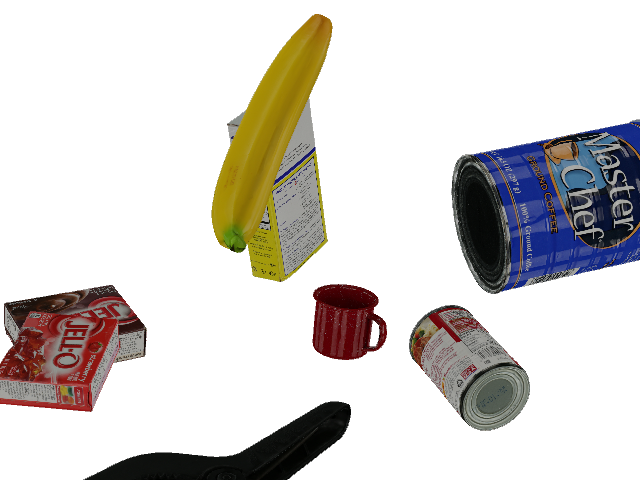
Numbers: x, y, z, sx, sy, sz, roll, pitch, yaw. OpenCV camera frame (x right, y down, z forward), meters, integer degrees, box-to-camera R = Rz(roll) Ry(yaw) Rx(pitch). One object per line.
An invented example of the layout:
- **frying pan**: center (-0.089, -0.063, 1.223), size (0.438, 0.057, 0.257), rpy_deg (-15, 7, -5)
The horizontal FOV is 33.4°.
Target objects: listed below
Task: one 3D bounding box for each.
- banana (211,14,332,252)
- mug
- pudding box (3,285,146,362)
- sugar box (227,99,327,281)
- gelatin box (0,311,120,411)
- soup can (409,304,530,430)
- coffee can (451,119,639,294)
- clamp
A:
- **banana**: center (-0.036, -0.068, 0.746), size (0.037, 0.197, 0.070), rpy_deg (31, -28, -27)
- **mug**: center (0.042, 0.120, 1.504), size (0.117, 0.081, 0.093), rpy_deg (17, 22, 29)
- **pudding box**: center (-0.233, 0.085, 1.014), size (0.113, 0.039, 0.090), rpy_deg (-12, 30, -29)
- **sugar box**: center (-0.041, -0.056, 1.080), size (0.048, 0.176, 0.093), rpy_deg (10, 34, 31)
- **gelatin box**: center (-0.200, 0.091, 0.820), size (0.073, 0.030, 0.089), rpy_deg (5, 31, 4)
- **soup can**: center (0.130, 0.110, 0.934), size (0.068, 0.068, 0.102), rpy_deg (0, 26, -23)
- **coffee can**: center (0.179, -0.025, 0.775), size (0.140, 0.103, 0.103), rpy_deg (-12, 2, -10)
- **clamp**: center (-0.048, 0.137, 0.573), size (0.209, 0.036, 0.165), rpy_deg (-1, 19, -13)
